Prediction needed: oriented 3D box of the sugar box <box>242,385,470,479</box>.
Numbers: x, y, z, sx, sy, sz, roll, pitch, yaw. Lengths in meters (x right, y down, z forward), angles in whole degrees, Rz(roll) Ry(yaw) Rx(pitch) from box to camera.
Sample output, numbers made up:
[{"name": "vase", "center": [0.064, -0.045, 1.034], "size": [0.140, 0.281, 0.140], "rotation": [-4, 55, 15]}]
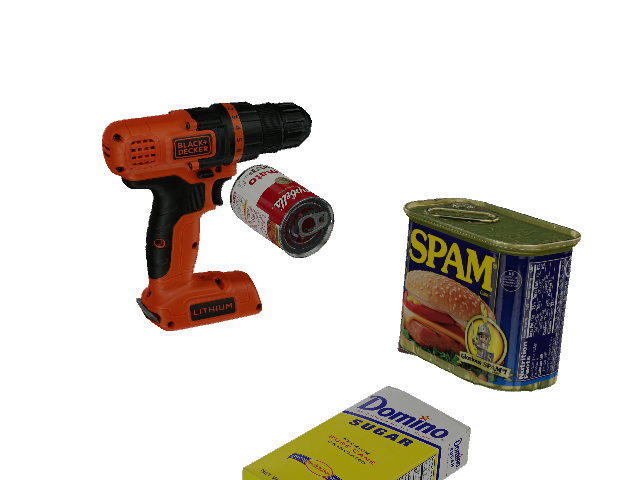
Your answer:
[{"name": "sugar box", "center": [0.032, 0.181, 0.863], "size": [0.093, 0.048, 0.175], "rotation": [24, 36, 38]}]

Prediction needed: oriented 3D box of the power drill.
[{"name": "power drill", "center": [-0.091, -0.025, 0.918], "size": [0.184, 0.188, 0.057], "rotation": [-10, 21, -24]}]

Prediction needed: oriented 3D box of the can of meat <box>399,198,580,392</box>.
[{"name": "can of meat", "center": [0.089, 0.028, 0.591], "size": [0.057, 0.084, 0.102], "rotation": [-7, 18, -34]}]

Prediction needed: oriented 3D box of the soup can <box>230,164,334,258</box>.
[{"name": "soup can", "center": [-0.042, -0.032, 1.127], "size": [0.068, 0.068, 0.102], "rotation": [0, 23, -38]}]

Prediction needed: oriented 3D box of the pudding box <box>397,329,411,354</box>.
[{"name": "pudding box", "center": [0.143, 0.082, 1.124], "size": [0.113, 0.090, 0.039], "rotation": [10, 22, 10]}]
